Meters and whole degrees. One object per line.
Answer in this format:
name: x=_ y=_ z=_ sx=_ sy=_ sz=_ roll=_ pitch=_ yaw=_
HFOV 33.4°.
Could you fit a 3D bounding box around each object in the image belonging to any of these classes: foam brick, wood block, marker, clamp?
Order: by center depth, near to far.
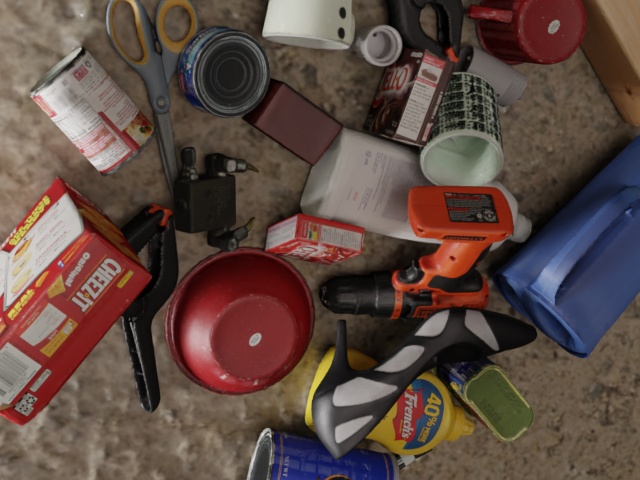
clamp: x=-0.186 y=0.069 z=1.046 sx=0.164 sy=0.036 sz=0.210 roll=32 pitch=81 yaw=-45
foam brick: x=-0.028 y=-0.117 z=1.057 sx=0.078 sy=0.053 sz=0.051 roll=33 pitch=91 yaw=-21
clamp: x=0.102 y=-0.258 z=1.074 sx=0.120 sy=0.039 sz=0.171 roll=-40 pitch=118 yaw=0
wood block: x=0.333 y=-0.225 z=1.132 sx=0.090 sy=0.091 sz=0.206 roll=-39 pitch=112 yaw=-6
marker: x=0.076 y=0.257 z=1.200 sx=0.121 sy=0.020 sz=0.020 roll=-30 pitch=111 yaw=-10

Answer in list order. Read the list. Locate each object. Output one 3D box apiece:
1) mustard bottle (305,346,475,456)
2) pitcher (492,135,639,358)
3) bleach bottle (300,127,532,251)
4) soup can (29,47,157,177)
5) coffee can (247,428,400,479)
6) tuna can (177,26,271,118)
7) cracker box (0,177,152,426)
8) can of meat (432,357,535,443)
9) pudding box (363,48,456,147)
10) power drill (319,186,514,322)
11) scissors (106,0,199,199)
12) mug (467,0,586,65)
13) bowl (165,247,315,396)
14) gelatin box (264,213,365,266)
mustard bottle: x=0.085 y=0.184 z=1.164 sx=0.191 sy=0.058 sz=0.096 roll=18 pitch=90 yaw=-22
pitcher: x=0.313 y=-0.003 z=1.153 sx=0.242 sy=0.149 sz=0.145 roll=-47 pitch=112 yaw=-7
bleach bottle: x=0.111 y=-0.036 z=1.118 sx=0.250 sy=0.068 sz=0.102 roll=17 pitch=96 yaw=-24
soup can: x=-0.210 y=-0.118 z=0.986 sx=0.068 sy=0.069 sz=0.102 roll=-42 pitch=111 yaw=-5
coffee can: x=0.001 y=0.262 z=1.120 sx=0.140 sy=0.103 sz=0.103 roll=14 pitch=98 yaw=-12
tuna can: x=-0.091 y=-0.161 z=1.025 sx=0.086 sy=0.034 sz=0.086 roll=-10 pitch=110 yaw=-29
cracker box: x=-0.242 y=0.046 z=0.937 sx=0.072 sy=0.214 sz=0.164 roll=41 pitch=88 yaw=-25
can of meat: x=0.182 y=0.167 z=1.181 sx=0.057 sy=0.084 sz=0.102 roll=-42 pitch=111 yaw=-4
pudding box: x=0.087 y=-0.142 z=1.056 sx=0.039 sy=0.114 sz=0.090 roll=17 pitch=96 yaw=-18
power drill: x=0.103 y=0.019 z=1.081 sx=0.184 sy=0.057 sz=0.188 roll=-1 pitch=148 yaw=-14
scissors: x=-0.140 y=-0.148 z=1.031 sx=0.096 sy=0.016 sz=0.201 roll=-27 pitch=110 yaw=-11
mug: x=0.208 y=-0.225 z=1.094 sx=0.117 sy=0.082 sz=0.093 roll=9 pitch=100 yaw=-20
bowl: x=-0.074 y=0.092 z=1.091 sx=0.162 sy=0.055 sz=0.162 roll=-4 pitch=105 yaw=-17
gelatin box: x=-0.007 y=0.001 z=1.072 sx=0.073 sy=0.089 sz=0.030 roll=13 pitch=76 yaw=-22
